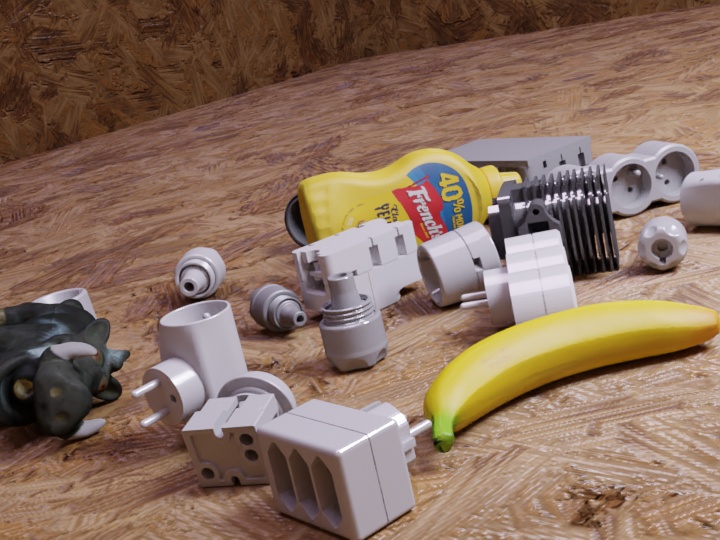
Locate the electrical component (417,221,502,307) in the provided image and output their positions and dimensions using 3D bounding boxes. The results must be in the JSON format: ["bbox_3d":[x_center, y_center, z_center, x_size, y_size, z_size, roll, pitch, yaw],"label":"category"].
[{"bbox_3d":[0.073,-0.003,0.804,0.047,0.055,0.055,-20,16,-11],"label":"electrical component"}]

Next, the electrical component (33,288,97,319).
[{"bbox_3d":[-0.249,0.045,0.907,0.055,0.047,0.055,-12,15,3],"label":"electrical component"}]

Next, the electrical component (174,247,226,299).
[{"bbox_3d":[-0.148,0.006,0.977,0.043,0.043,0.062,-10,16,9],"label":"electrical component"}]

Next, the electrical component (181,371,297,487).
[{"bbox_3d":[-0.064,0.088,0.598,0.066,0.048,0.055,-7,23,20],"label":"electrical component"}]

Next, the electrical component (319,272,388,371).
[{"bbox_3d":[-0.007,0.033,0.719,0.043,0.062,0.043,-12,15,3],"label":"electrical component"}]

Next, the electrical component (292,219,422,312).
[{"bbox_3d":[0.000,0.000,0.848,0.089,0.055,0.050,-23,18,-33],"label":"electrical component"}]

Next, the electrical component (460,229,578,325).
[{"bbox_3d":[0.103,0.015,0.713,0.074,0.052,0.138,-11,15,9],"label":"electrical component"}]

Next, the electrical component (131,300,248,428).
[{"bbox_3d":[-0.103,0.067,0.642,0.044,0.077,0.079,2,21,43],"label":"electrical component"}]

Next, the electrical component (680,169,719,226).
[{"bbox_3d":[0.305,-0.061,0.841,0.079,0.043,0.077,-24,19,-39],"label":"electrical component"}]

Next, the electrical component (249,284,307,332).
[{"bbox_3d":[-0.060,0.031,0.825,0.035,0.035,0.061,-20,19,-26],"label":"electrical component"}]

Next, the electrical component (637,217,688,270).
[{"bbox_3d":[0.223,-0.023,0.789,0.035,0.035,0.061,-8,13,19],"label":"electrical component"}]

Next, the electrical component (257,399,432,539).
[{"bbox_3d":[0.002,0.089,0.532,0.077,0.047,0.066,-23,18,-36],"label":"electrical component"}]

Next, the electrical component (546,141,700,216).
[{"bbox_3d":[0.223,-0.079,0.959,0.138,0.052,0.074,-16,15,-14],"label":"electrical component"}]

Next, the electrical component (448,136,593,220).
[{"bbox_3d":[0.143,-0.087,1.042,0.089,0.061,0.150,-23,18,-34],"label":"electrical component"}]
